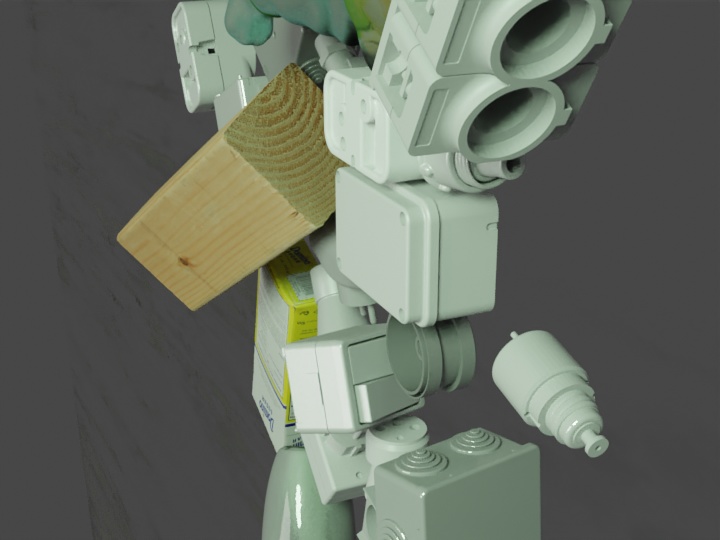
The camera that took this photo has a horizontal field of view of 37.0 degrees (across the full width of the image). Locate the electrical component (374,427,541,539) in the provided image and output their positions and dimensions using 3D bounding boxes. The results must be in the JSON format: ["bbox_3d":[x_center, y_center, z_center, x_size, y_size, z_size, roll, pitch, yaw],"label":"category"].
[{"bbox_3d":[0.055,0.145,0.614,0.048,0.100,0.099,17,114,52],"label":"electrical component"}]

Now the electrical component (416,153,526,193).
[{"bbox_3d":[0.064,-0.062,0.582,0.062,0.048,0.048,25,121,56],"label":"electrical component"}]

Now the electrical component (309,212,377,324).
[{"bbox_3d":[0.000,0.000,0.763,0.077,0.043,0.079,-143,39,-62],"label":"electrical component"}]

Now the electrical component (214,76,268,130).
[{"bbox_3d":[-0.074,-0.122,0.868,0.096,0.062,0.061,170,90,-68],"label":"electrical component"}]

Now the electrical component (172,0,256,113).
[{"bbox_3d":[-0.132,-0.195,0.983,0.054,0.059,0.095,160,100,-68],"label":"electrical component"}]

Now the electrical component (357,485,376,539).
[{"bbox_3d":[0.037,0.167,0.712,0.042,0.064,0.081,-125,34,-48],"label":"electrical component"}]

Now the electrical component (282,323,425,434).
[{"bbox_3d":[0.004,0.071,0.734,0.061,0.096,0.061,-7,92,40],"label":"electrical component"}]

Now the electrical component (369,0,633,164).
[{"bbox_3d":[0.070,-0.123,0.479,0.150,0.089,0.061,108,145,-49],"label":"electrical component"}]

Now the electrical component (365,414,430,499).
[{"bbox_3d":[0.026,0.134,0.751,0.045,0.045,0.055,-140,45,-58],"label":"electrical component"}]

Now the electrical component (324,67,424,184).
[{"bbox_3d":[0.023,-0.090,0.648,0.095,0.059,0.053,-140,45,-58],"label":"electrical component"}]

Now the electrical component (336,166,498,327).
[{"bbox_3d":[0.031,-0.020,0.659,0.113,0.057,0.078,-141,46,-59],"label":"electrical component"}]

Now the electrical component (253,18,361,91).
[{"bbox_3d":[-0.041,-0.173,0.785,0.099,0.048,0.099,110,144,-51],"label":"electrical component"}]

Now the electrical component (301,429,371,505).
[{"bbox_3d":[-0.011,0.127,0.834,0.075,0.047,0.083,118,137,-56],"label":"electrical component"}]

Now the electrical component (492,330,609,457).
[{"bbox_3d":[0.100,0.065,0.548,0.078,0.040,0.040,-126,34,-47],"label":"electrical component"}]

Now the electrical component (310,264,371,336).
[{"bbox_3d":[-0.016,0.026,0.816,0.044,0.044,0.065,131,131,-62],"label":"electrical component"}]
